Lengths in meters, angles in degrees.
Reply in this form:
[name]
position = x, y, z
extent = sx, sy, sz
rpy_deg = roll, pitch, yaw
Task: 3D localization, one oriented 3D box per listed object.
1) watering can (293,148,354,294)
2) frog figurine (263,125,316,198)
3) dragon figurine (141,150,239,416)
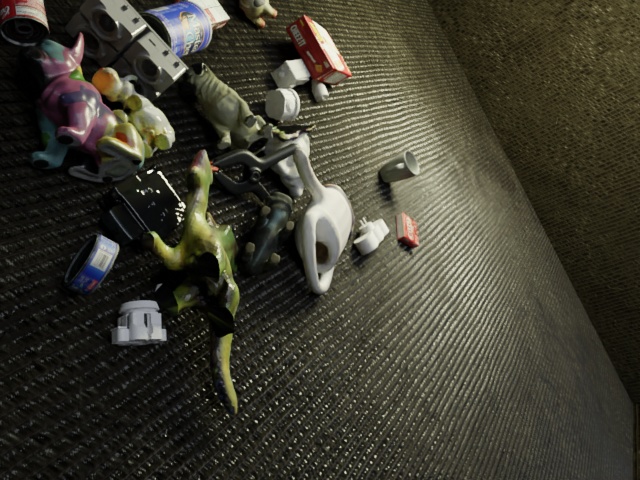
[watering can]
position = 0.003, -0.056, 1.108
extent = 0.229, 0.104, 0.341
rpy_deg = -59, 148, -59
[frog figurine]
position = -0.071, -0.183, 1.199
extent = 0.140, 0.123, 0.156
rpy_deg = -56, 151, -60
[dragon figurine]
position = -0.171, 0.055, 0.869
extent = 0.246, 0.122, 0.405
rpy_deg = -64, 145, -69
